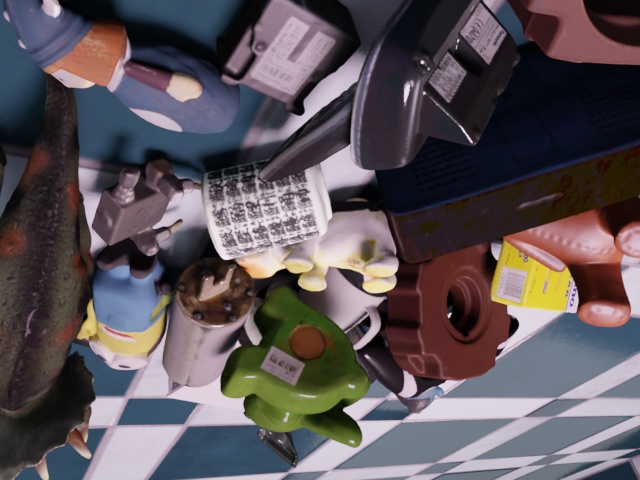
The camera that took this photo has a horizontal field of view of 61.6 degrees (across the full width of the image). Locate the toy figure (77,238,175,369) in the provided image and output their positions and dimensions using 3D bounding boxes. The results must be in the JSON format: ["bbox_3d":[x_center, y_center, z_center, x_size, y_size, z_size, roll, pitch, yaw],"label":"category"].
[{"bbox_3d":[-0.198,0.070,0.574,0.089,0.082,0.180,-36,155,-45],"label":"toy figure"}]

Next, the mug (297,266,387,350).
[{"bbox_3d":[0.022,0.078,0.615,0.081,0.110,0.107,3,135,-47],"label":"mug"}]

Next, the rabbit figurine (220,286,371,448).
[{"bbox_3d":[-0.022,0.150,0.576,0.159,0.121,0.170,20,140,-4],"label":"rabbit figurine"}]

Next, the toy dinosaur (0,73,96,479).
[{"bbox_3d":[-0.235,0.054,0.426,0.131,0.192,0.404,-10,144,-36],"label":"toy dinosaur"}]

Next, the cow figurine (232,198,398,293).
[{"bbox_3d":[-0.002,-0.003,0.540,0.167,0.098,0.068,3,152,12],"label":"cow figurine"}]

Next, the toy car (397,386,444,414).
[{"bbox_3d":[0.147,0.184,0.831,0.103,0.109,0.161,-30,135,-15],"label":"toy car"}]

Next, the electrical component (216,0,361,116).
[{"bbox_3d":[-0.011,-0.149,0.363,0.074,0.048,0.119,19,135,-37],"label":"electrical component"}]

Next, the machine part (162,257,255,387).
[{"bbox_3d":[-0.122,0.093,0.569,0.079,0.079,0.243,2,146,-19],"label":"machine part"}]

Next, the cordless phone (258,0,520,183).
[{"bbox_3d":[0.037,-0.104,0.397,0.088,0.146,0.184,46,145,-19],"label":"cordless phone"}]

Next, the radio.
[{"bbox_3d":[0.154,-0.080,0.433,0.230,0.131,0.073,-17,145,5],"label":"radio"}]

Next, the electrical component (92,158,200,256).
[{"bbox_3d":[-0.151,-0.028,0.469,0.102,0.045,0.078,-50,173,34],"label":"electrical component"}]

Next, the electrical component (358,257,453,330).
[{"bbox_3d":[0.105,0.074,0.692,0.134,0.058,0.115,17,137,-35],"label":"electrical component"}]

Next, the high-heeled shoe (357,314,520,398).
[{"bbox_3d":[0.157,0.126,0.666,0.145,0.086,0.248,-36,151,21],"label":"high-heeled shoe"}]

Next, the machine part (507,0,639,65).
[{"bbox_3d":[0.220,-0.211,0.316,0.201,0.087,0.201,-3,142,-14],"label":"machine part"}]

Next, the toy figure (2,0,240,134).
[{"bbox_3d":[-0.127,-0.115,0.355,0.154,0.058,0.064,15,161,-37],"label":"toy figure"}]

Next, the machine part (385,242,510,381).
[{"bbox_3d":[0.148,0.072,0.604,0.179,0.179,0.056,17,167,-35],"label":"machine part"}]

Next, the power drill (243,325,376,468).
[{"bbox_3d":[0.002,0.208,0.751,0.207,0.086,0.231,-42,141,-20],"label":"power drill"}]

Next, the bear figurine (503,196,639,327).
[{"bbox_3d":[0.185,-0.016,0.493,0.196,0.132,0.120,11,127,4],"label":"bear figurine"}]
